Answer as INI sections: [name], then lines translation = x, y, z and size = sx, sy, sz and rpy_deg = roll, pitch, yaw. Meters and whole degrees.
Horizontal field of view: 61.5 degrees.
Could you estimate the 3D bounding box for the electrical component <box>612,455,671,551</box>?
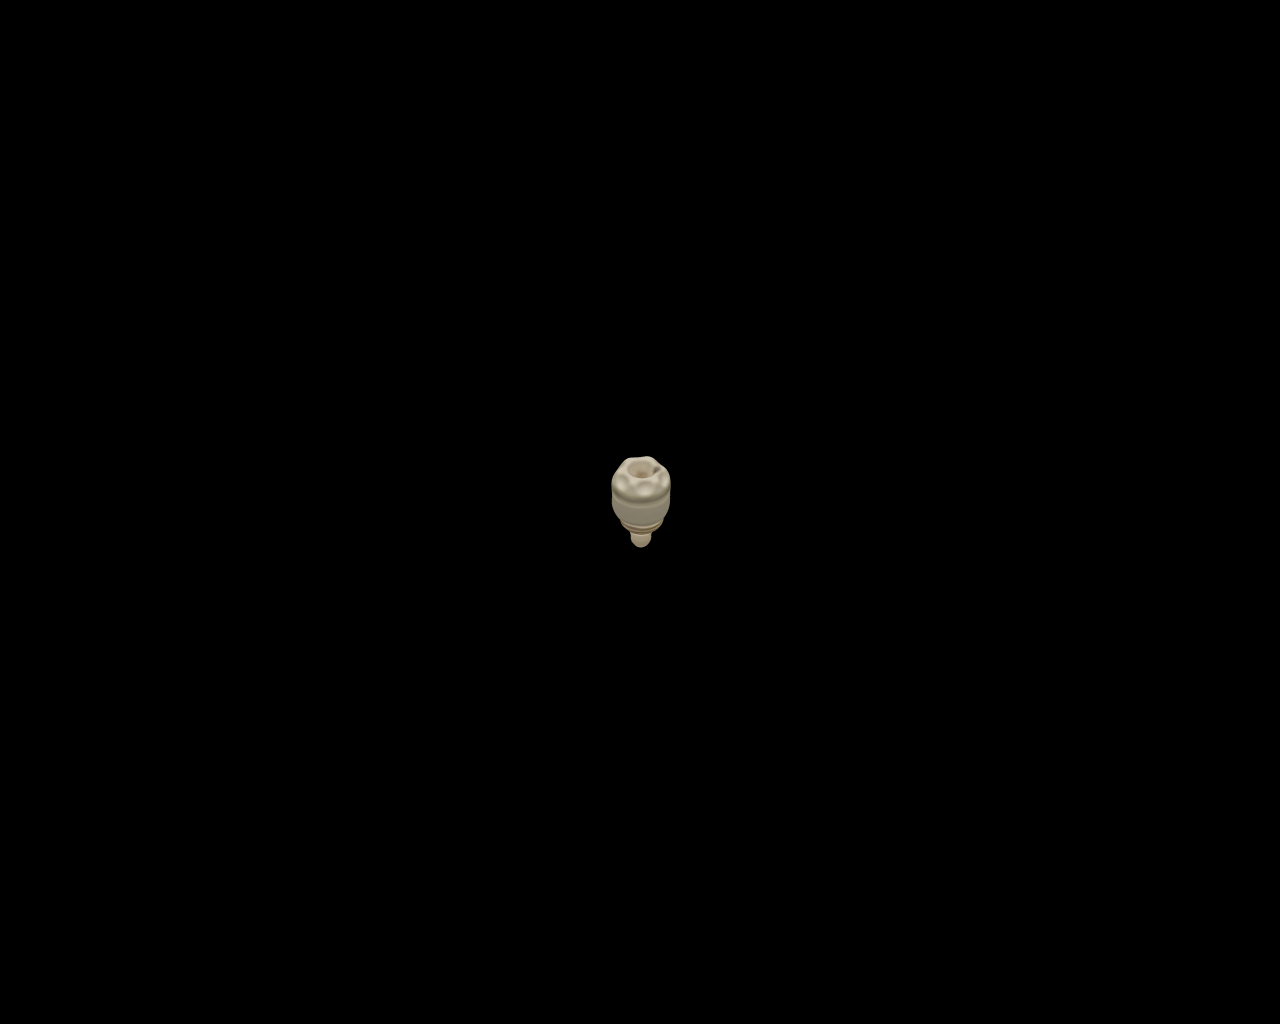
[electrical component]
translation = 0.001, -0.003, 0.650
size = 0.035, 0.061, 0.035
rpy_deg = 0, 40, 0
